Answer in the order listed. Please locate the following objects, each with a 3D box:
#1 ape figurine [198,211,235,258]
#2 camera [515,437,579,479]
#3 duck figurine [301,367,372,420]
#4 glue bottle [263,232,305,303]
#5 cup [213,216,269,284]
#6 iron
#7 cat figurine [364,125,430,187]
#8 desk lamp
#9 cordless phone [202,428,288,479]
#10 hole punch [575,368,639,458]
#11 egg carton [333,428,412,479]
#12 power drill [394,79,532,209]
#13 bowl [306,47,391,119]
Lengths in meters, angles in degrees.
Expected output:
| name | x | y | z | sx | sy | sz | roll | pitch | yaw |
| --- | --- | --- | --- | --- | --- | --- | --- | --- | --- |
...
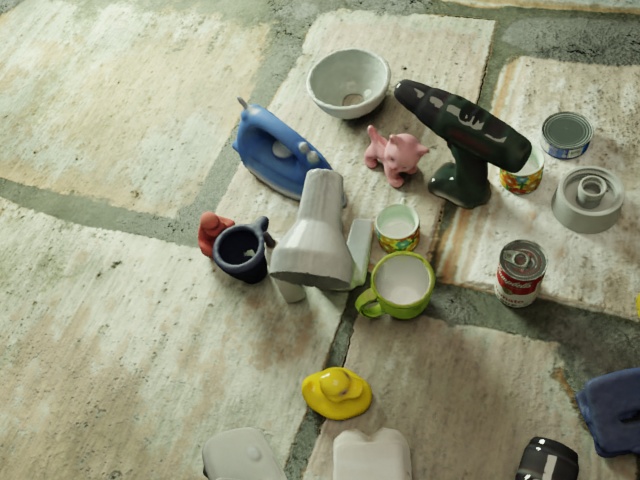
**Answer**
| name | x | y | z | sx | sy | sz | roll | pitch | yaw |
| --- | --- | --- | --- | --- | --- | --- | --- | --- | --- |
| ape figurine | -0.185 | -0.015 | 1.007 | 0.078 | 0.092 | 0.076 | -32 | 59 | -8 |
| camera | 0.290 | 0.324 | 0.707 | 0.142 | 0.101 | 0.137 | 18 | 65 | 21 |
| duck figurine | 0.020 | 0.215 | 0.834 | 0.104 | 0.086 | 0.077 | 4 | 61 | 14 |
| glue bottle | -0.063 | 0.033 | 0.906 | 0.037 | 0.173 | 0.078 | -19 | 58 | 0 |
| cup | -0.117 | 0.023 | 0.969 | 0.091 | 0.095 | 0.118 | 26 | 68 | 24 |
| iron | -0.056 | -0.164 | 1.038 | 0.257 | 0.142 | 0.119 | 36 | 73 | 27 |
| cat figurine | 0.131 | -0.159 | 1.012 | 0.067 | 0.118 | 0.127 | -42 | 61 | -13 |
| desk lamp | 0.008 | 0.003 | 0.885 | 0.117 | 0.214 | 0.203 | 4 | 61 | 14 |
| cordless phone | -0.108 | 0.309 | 0.746 | 0.094 | 0.185 | 0.147 | -33 | 59 | -8 |
| hole punch | 0.406 | 0.225 | 0.747 | 0.108 | 0.091 | 0.101 | -14 | 58 | 3 |
| egg carton | 0.071 | 0.330 | 0.766 | 0.107 | 0.069 | 0.150 | -6 | 59 | 8 |
| power drill | 0.224 | -0.149 | 0.934 | 0.229 | 0.209 | 0.076 | 28 | 69 | 24 |
| bowl | 0.060 | -0.296 | 1.132 | 0.167 | 0.075 | 0.167 | -5 | 59 | 9 |
